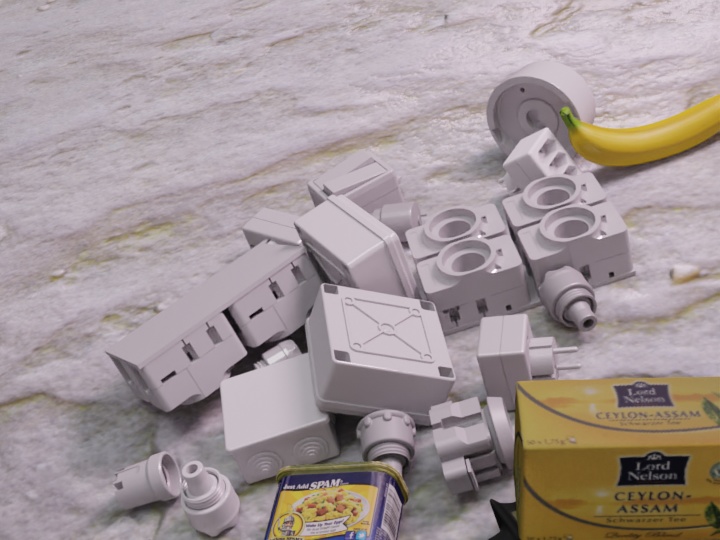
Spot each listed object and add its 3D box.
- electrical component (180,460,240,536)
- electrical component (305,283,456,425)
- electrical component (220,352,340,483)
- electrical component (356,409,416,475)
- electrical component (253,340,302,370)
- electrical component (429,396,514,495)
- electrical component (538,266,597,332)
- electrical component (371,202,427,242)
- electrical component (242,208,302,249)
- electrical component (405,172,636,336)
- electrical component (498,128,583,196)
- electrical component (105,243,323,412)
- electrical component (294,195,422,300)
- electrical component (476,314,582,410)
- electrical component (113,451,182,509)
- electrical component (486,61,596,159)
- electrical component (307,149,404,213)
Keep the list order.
[{"bbox_3d":[-0.124,0.179,0.862,0.043,0.062,0.043,-12,37,9],"label":"electrical component"},{"bbox_3d":[0.015,0.070,0.906,0.109,0.056,0.108,10,33,-15],"label":"electrical component"},{"bbox_3d":[-0.068,0.126,0.916,0.100,0.048,0.099,-18,36,2],"label":"electrical component"},{"bbox_3d":[0.023,0.146,0.855,0.048,0.048,0.062,-14,44,8],"label":"electrical component"},{"bbox_3d":[-0.081,0.091,0.980,0.061,0.035,0.035,-30,37,-10],"label":"electrical component"},{"bbox_3d":[0.090,0.131,0.831,0.057,0.058,0.078,-18,36,7],"label":"electrical component"},{"bbox_3d":[0.184,0.029,0.932,0.043,0.043,0.062,-22,38,-4],"label":"electrical component"},{"bbox_3d":[0.028,-0.047,1.103,0.078,0.040,0.040,-6,38,18],"label":"electrical component"},{"bbox_3d":[-0.087,-0.018,1.113,0.083,0.047,0.075,16,50,38],"label":"electrical component"},{"bbox_3d":[0.145,-0.020,0.998,0.186,0.060,0.105,-18,36,2],"label":"electrical component"},{"bbox_3d":[0.172,-0.094,1.083,0.077,0.065,0.047,-23,23,50],"label":"electrical component"},{"bbox_3d":[-0.131,0.052,1.003,0.186,0.060,0.105,-36,19,-22],"label":"electrical component"},{"bbox_3d":[0.000,0.000,0.998,0.056,0.108,0.109,-34,38,-14],"label":"electrical component"},{"bbox_3d":[0.140,0.074,0.873,0.077,0.065,0.047,-6,38,17],"label":"electrical component"},{"bbox_3d":[-0.180,0.179,0.909,0.046,0.040,0.040,-20,36,10],"label":"electrical component"},{"bbox_3d":[0.195,-0.167,1.129,0.108,0.108,0.060,9,39,33],"label":"electrical component"},{"bbox_3d":[0.001,-0.085,1.146,0.096,0.061,0.062,-29,37,-13],"label":"electrical component"}]
